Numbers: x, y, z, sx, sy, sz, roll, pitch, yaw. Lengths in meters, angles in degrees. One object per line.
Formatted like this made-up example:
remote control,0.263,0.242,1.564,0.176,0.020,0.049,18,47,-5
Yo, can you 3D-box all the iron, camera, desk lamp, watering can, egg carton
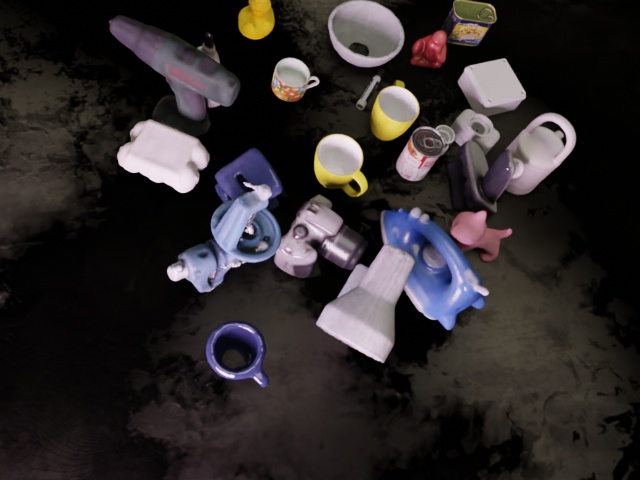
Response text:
iron,0.203,0.024,1.032,0.119,0.141,0.258,-30,76,-22
camera,0.009,0.004,1.021,0.137,0.100,0.143,32,64,3
desk lamp,0.076,0.104,0.930,0.118,0.213,0.203,30,64,2
watering can,0.428,-0.171,1.135,0.101,0.194,0.173,30,64,2
egg carton,-0.282,-0.152,1.043,0.150,0.069,0.107,21,64,-2

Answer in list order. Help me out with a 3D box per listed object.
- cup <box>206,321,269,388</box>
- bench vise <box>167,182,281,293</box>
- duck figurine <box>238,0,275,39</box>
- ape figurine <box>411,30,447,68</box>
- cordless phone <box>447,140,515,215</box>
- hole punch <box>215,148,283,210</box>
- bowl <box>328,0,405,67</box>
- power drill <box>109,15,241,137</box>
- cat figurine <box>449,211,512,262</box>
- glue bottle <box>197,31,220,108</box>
cup,-0.126,0.193,0.913,0.117,0.095,0.092,45,66,9
bench vise,-0.139,0.002,0.924,0.121,0.219,0.208,36,65,5
duck figurine,-0.131,-0.487,1.211,0.077,0.086,0.104,22,64,-2
ape figurine,0.250,-0.425,1.263,0.076,0.092,0.077,-38,79,-23
cordless phone,0.325,-0.142,1.105,0.094,0.185,0.147,-2,67,-13
hole punch,-0.130,-0.095,1.039,0.101,0.091,0.108,-29,75,-21
bowl,0.094,-0.434,1.243,0.167,0.074,0.167,5,66,-10
power drill,-0.257,-0.281,1.027,0.229,0.208,0.076,22,64,-2
cat figurine,0.297,-0.015,1.082,0.128,0.117,0.067,9,65,-8
glue bottle,-0.210,-0.328,1.077,0.037,0.173,0.078,-24,73,-20
